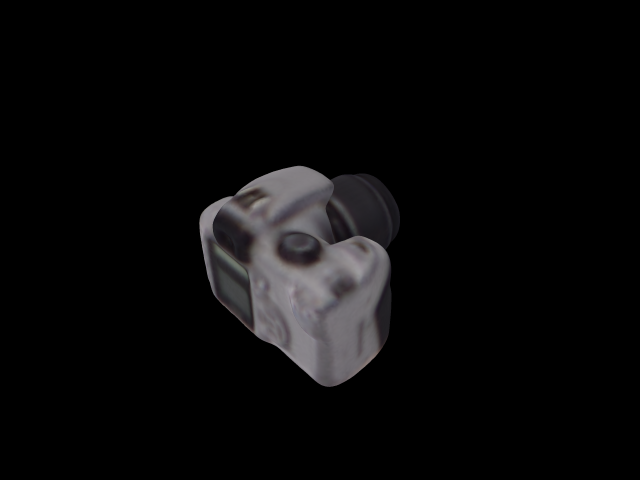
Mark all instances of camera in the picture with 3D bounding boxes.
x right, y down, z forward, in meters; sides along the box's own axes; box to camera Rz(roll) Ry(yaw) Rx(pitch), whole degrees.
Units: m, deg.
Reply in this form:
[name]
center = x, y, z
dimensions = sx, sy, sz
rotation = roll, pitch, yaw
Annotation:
[camera]
center = 0.004, 0.001, 0.400
dimensions = 0.137, 0.101, 0.142
rotation = -29, 46, -33
